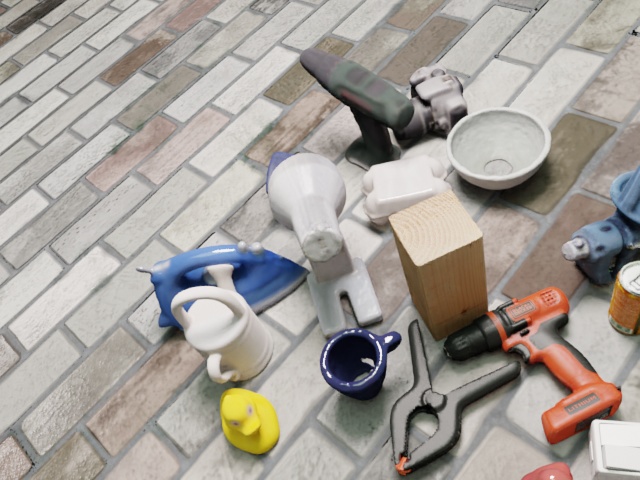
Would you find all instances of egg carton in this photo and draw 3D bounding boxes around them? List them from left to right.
[{"bbox_3d":[0.145,-0.085,0.972,0.150,0.069,0.107,-12,52,9],"label":"egg carton"}]

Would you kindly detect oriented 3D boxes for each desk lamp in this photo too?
[{"bbox_3d":[0.008,0.003,0.859,0.118,0.214,0.203,-21,51,3],"label":"desk lamp"}]

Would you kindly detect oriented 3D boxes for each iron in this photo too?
[{"bbox_3d":[-0.158,0.052,0.924,0.258,0.142,0.118,-17,51,6],"label":"iron"}]

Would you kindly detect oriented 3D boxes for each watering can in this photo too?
[{"bbox_3d":[-0.149,0.117,0.839,0.101,0.194,0.172,-27,51,-2],"label":"watering can"}]

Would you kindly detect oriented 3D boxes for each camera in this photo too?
[{"bbox_3d":[0.191,-0.253,1.062,0.137,0.101,0.143,-21,51,2],"label":"camera"}]

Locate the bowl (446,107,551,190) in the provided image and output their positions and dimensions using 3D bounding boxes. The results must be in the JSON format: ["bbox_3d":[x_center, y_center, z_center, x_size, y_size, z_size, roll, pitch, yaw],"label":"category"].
[{"bbox_3d":[0.298,-0.141,0.960,0.167,0.075,0.167,-9,52,12],"label":"bowl"}]

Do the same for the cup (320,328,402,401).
[{"bbox_3d":[0.065,0.174,0.790,0.118,0.095,0.091,-30,51,-5],"label":"cup"}]

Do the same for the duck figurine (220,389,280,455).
[{"bbox_3d":[-0.110,0.243,0.802,0.077,0.086,0.104,-41,53,-13],"label":"duck figurine"}]

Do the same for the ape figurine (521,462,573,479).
[{"bbox_3d":[0.263,0.285,0.644,0.076,0.092,0.078,21,63,30],"label":"ape figurine"}]

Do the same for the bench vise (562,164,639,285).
[{"bbox_3d":[0.424,-0.039,0.749,0.208,0.220,0.121,-43,53,-15],"label":"bench vise"}]

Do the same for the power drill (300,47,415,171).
[{"bbox_3d":[0.070,-0.223,1.010,0.228,0.209,0.076,31,69,34],"label":"power drill"}]

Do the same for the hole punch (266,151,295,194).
[{"bbox_3d":[-0.039,-0.105,1.035,0.101,0.091,0.108,-5,53,15],"label":"hole punch"}]
